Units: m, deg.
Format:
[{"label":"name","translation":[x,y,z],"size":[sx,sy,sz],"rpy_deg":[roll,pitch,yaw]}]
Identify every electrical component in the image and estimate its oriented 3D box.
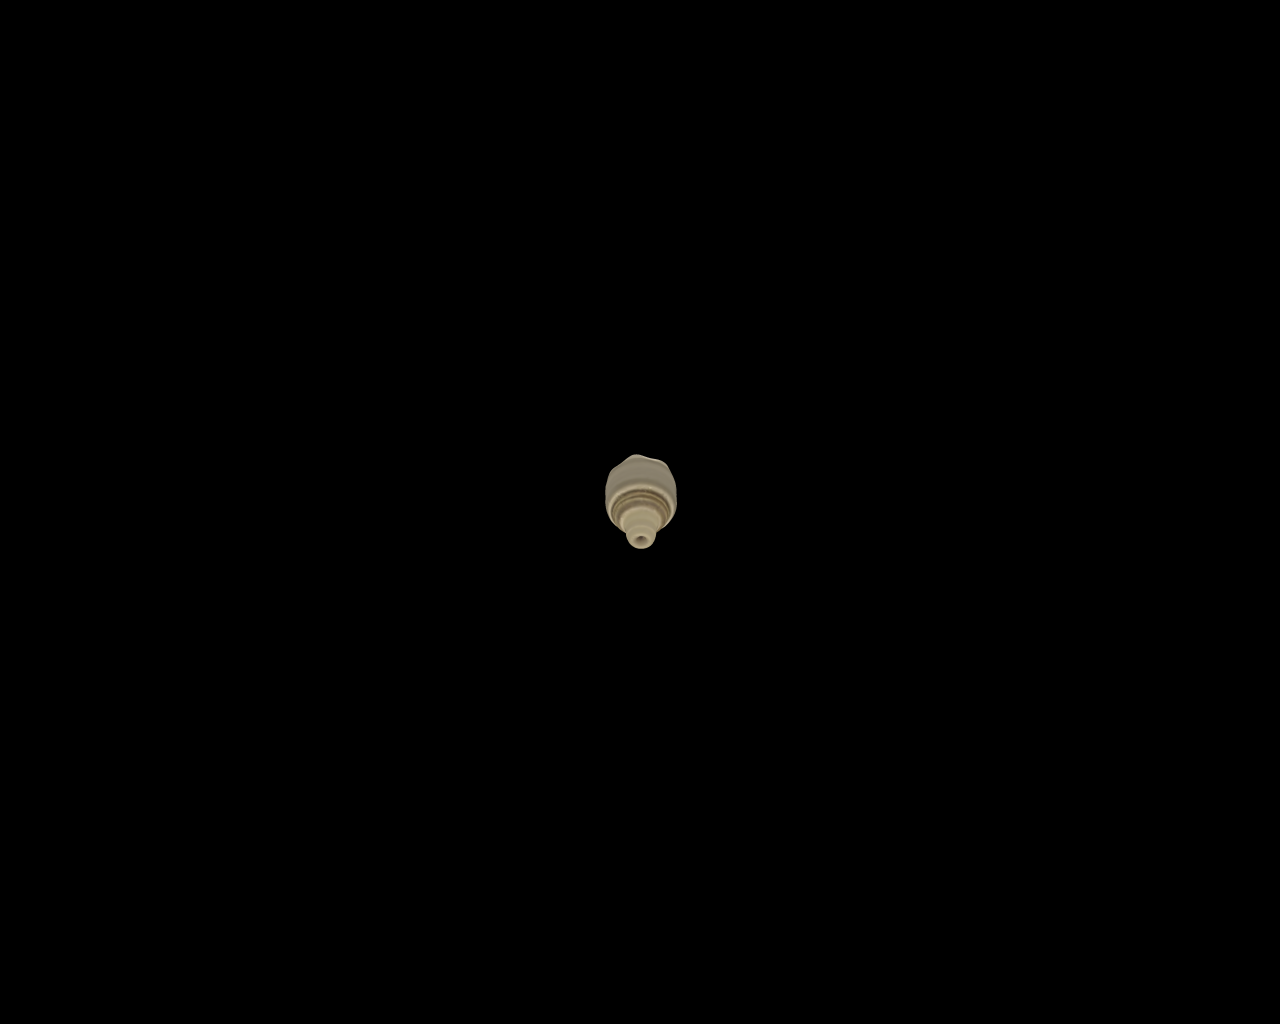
[{"label":"electrical component","translation":[0.001,-0.003,0.650],"size":[0.043,0.043,0.062],"rpy_deg":[0,41,0]}]
